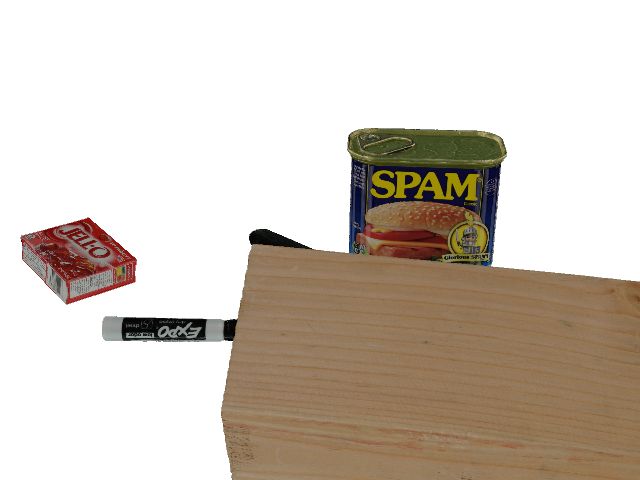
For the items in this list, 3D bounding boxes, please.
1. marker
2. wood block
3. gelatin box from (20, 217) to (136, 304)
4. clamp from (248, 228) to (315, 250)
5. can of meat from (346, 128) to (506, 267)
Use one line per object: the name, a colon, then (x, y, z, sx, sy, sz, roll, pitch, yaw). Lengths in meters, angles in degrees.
marker: (-0.104, 0.067, 0.808, 0.121, 0.020, 0.020, 0, 0, 4)
wood block: (0.064, 0.070, 0.508, 0.206, 0.090, 0.090, 5, -33, 4)
gelatin box: (-0.224, 0.017, 0.988, 0.073, 0.030, 0.089, -18, 40, -36)
clamp: (0.030, 0.057, 1.054, 0.210, 0.164, 0.036, 3, -41, -2)
can of meat: (0.068, -0.025, 0.706, 0.102, 0.084, 0.057, 2, 25, 2)
